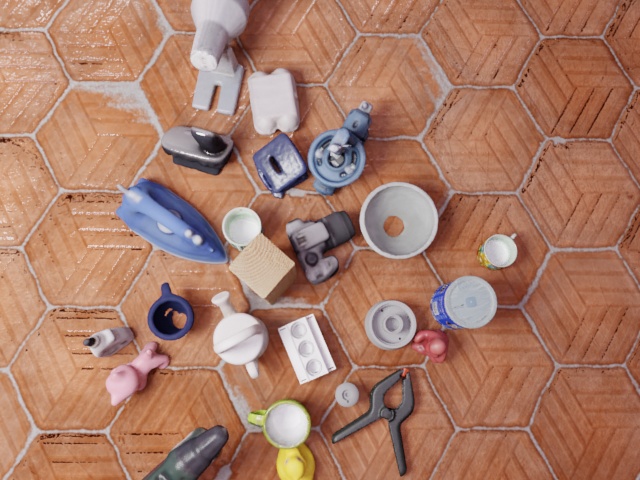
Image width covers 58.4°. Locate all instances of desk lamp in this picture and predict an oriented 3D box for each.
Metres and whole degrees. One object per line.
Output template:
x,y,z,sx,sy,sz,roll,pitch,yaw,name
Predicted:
-0.218,-0.403,1.216,0.118,0.213,0.203,9,80,1,desk lamp

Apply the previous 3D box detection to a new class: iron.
-0.305,-0.035,1.187,0.258,0.141,0.119,32,81,4,iron

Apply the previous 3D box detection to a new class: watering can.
-0.163,0.188,1.125,0.173,0.194,0.101,43,82,6,watering can

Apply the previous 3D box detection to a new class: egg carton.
-0.101,-0.308,1.275,0.107,0.069,0.150,-10,81,-3,egg carton

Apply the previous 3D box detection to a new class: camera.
0.011,0.004,1.209,0.137,0.101,0.143,-26,82,-5,camera

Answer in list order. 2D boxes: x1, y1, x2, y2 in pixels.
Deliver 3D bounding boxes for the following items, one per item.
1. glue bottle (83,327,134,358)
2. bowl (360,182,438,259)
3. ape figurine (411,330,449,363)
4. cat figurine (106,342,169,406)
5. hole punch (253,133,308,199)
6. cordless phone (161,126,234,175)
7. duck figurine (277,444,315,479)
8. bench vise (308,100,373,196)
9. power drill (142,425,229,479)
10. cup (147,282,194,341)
-0.426,0.200,1.127,0.078,0.173,0.037,-34,82,-7,glue bottle
0.166,-0.037,1.233,0.167,0.075,0.167,0,80,-1,bowl
0.235,0.218,1.182,0.076,0.092,0.078,-24,81,-5,ape figurine
-0.374,0.266,1.145,0.067,0.118,0.128,42,82,6,cat figurine
-0.086,-0.160,1.239,0.101,0.091,0.108,-32,82,-6,hole punch
-0.263,-0.212,1.196,0.147,0.185,0.094,12,80,1,cordless phone
-0.048,0.454,1.137,0.077,0.086,0.104,-11,81,-3,duck figurine
0.042,-0.209,1.186,0.121,0.220,0.207,11,80,1,bench vise
-0.253,0.419,1.076,0.230,0.208,0.075,-41,83,-7,power drill
-0.301,0.149,1.179,0.091,0.095,0.118,-14,81,-4,cup
